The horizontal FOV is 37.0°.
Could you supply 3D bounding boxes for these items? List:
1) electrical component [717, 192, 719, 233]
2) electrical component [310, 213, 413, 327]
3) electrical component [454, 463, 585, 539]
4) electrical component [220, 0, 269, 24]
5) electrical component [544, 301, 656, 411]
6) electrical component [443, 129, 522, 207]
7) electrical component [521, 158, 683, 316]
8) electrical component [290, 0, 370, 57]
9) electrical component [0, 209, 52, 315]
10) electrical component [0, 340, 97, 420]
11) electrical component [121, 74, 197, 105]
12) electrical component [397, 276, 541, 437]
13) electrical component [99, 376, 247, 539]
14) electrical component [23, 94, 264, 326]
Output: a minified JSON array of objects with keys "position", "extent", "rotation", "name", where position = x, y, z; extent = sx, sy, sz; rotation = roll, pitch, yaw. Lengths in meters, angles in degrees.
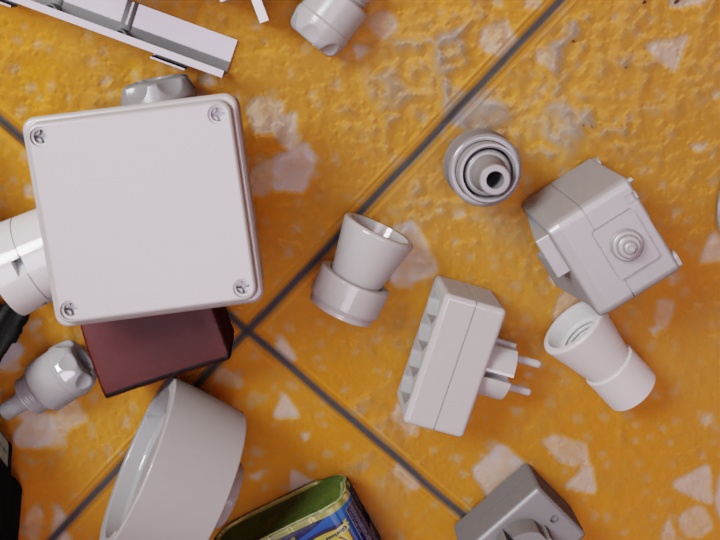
[{"position":[0.248,-0.036,0.642],"extent":[0.055,0.045,0.045],"rotation":[3,104,-4],"name":"electrical component"},{"position":[0.000,0.000,0.638],"extent":[0.045,0.045,0.055],"rotation":[24,102,-9],"name":"electrical component"},{"position":[0.102,0.171,0.670],"extent":[0.066,0.076,0.047],"rotation":[-43,102,7],"name":"electrical component"},{"position":[-0.055,-0.180,0.592],"extent":[0.064,0.042,0.081],"rotation":[-21,105,-1],"name":"electrical component"},{"position":[0.151,0.055,0.663],"extent":[0.044,0.044,0.065],"rotation":[-43,107,8],"name":"electrical component"},{"position":[0.072,-0.057,0.618],"extent":[0.043,0.062,0.043],"rotation":[-1,105,-4],"name":"electrical component"},{"position":[0.134,-0.017,0.614],"extent":[0.061,0.096,0.061],"rotation":[-33,103,6],"name":"electrical component"},{"position":[-0.009,-0.152,0.605],"extent":[0.035,0.035,0.061],"rotation":[38,97,-11],"name":"electrical component"},{"position":[-0.185,-0.008,0.622],"extent":[0.047,0.055,0.055],"rotation":[-25,104,0],"name":"electrical component"},{"position":[-0.191,0.071,0.652],"extent":[0.061,0.035,0.035],"rotation":[-33,104,8],"name":"electrical component"},{"position":[-0.110,-0.078,0.614],"extent":[0.043,0.043,0.062],"rotation":[-11,106,0],"name":"electrical component"},{"position":[0.072,0.057,0.656],"extent":[0.076,0.047,0.083],"rotation":[16,103,-7],"name":"electrical component"},{"position":[-0.104,0.123,0.635],"extent":[0.060,0.108,0.108],"rotation":[24,102,-15],"name":"electrical component"},{"position":[-0.111,-0.033,0.569],"extent":[0.109,0.056,0.108],"rotation":[-7,100,-1],"name":"electrical component"}]
